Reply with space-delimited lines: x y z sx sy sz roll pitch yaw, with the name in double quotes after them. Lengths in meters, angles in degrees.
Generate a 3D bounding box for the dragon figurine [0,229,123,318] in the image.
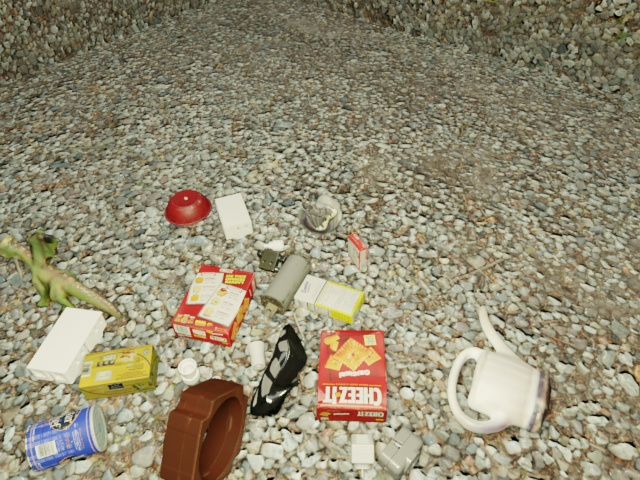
-0.736 0.081 1.432 0.411 0.237 0.125 12 41 17 "dragon figurine"

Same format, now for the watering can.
0.435 0.312 1.226 0.225 0.101 0.355 18 48 19 "watering can"

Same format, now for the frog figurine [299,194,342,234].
0.005 -0.085 1.680 0.137 0.122 0.160 -5 8 9 "frog figurine"
